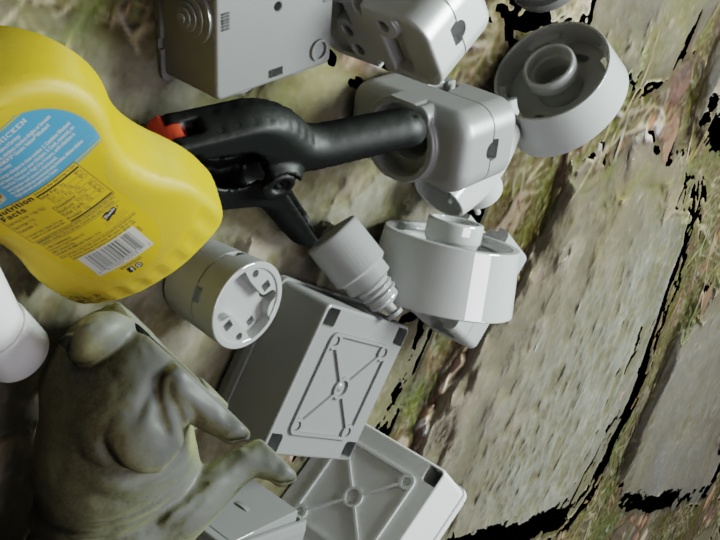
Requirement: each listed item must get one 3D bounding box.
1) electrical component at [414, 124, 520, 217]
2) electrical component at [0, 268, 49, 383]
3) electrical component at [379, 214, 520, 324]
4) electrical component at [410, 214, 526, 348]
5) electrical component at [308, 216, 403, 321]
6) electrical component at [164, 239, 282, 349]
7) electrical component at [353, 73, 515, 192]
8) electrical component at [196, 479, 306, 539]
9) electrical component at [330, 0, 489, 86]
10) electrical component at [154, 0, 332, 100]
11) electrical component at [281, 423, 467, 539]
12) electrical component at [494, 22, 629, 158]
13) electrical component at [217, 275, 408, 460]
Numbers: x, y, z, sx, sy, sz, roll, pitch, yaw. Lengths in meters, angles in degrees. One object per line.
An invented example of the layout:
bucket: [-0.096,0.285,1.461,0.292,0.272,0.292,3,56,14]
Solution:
electrical component: [0.085,-0.072,0.806,0.077,0.044,0.079,-52,145,-16]
electrical component: [-0.180,0.026,0.522,0.044,0.044,0.065,-50,149,-19]
electrical component: [0.062,-0.007,0.769,0.108,0.108,0.060,-3,108,-53]
electrical component: [0.087,0.010,0.859,0.089,0.050,0.056,-59,146,-7]
electrical component: [0.000,0.000,0.717,0.040,0.040,0.078,-43,98,-28]
electrical component: [-0.082,0.012,0.636,0.055,0.047,0.055,-31,135,-38]
electrical component: [0.043,-0.090,0.692,0.059,0.095,0.053,-25,131,-43]
electrical component: [-0.091,0.185,0.727,0.096,0.062,0.061,-4,115,-52]
electrical component: [0.023,-0.155,0.622,0.059,0.095,0.053,-52,145,-16]
electrical component: [-0.058,-0.144,0.563,0.100,0.048,0.099,-28,136,-39]
electrical component: [0.005,0.181,0.813,0.108,0.109,0.056,-53,142,-14]
electrical component: [0.151,-0.135,0.809,0.099,0.099,0.064,-56,139,-10]
electrical component: [-0.033,0.069,0.733,0.109,0.056,0.108,20,96,-56]
